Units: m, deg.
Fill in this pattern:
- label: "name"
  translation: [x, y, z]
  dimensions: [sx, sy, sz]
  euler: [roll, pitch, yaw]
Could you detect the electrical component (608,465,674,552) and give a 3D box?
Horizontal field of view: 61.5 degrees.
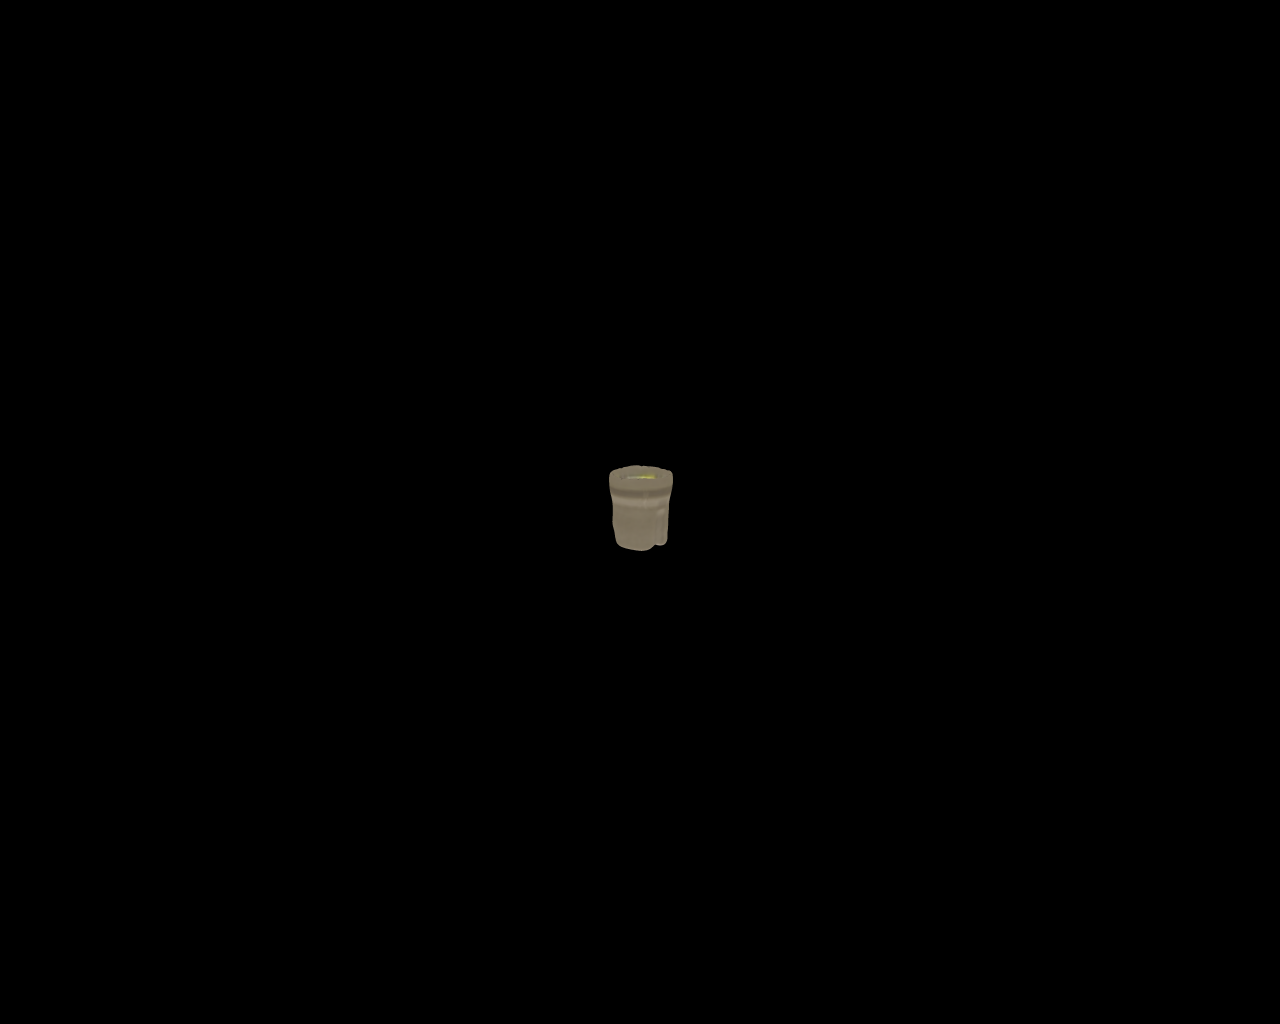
- label: "electrical component"
  translation: [0.001, -0.003, 0.650]
  dimensions: [0.040, 0.046, 0.040]
  euler: [0, 13, 0]
